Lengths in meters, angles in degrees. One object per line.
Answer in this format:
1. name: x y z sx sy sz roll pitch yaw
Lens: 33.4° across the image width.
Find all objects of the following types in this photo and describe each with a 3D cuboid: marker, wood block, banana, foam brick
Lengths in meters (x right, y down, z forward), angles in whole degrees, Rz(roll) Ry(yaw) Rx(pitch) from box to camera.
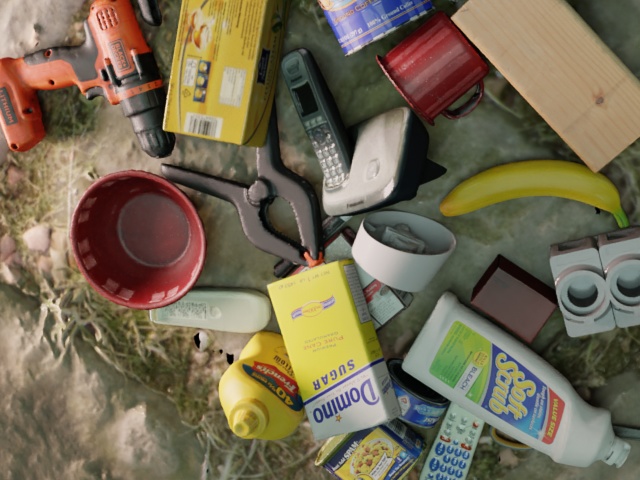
1. marker: -0.008 0.001 1.187 0.121 0.020 0.020 -43 93 19
2. wood block: 0.233 -0.176 1.049 0.091 0.090 0.206 -42 92 18
3. banana: 0.224 -0.050 1.111 0.198 0.037 0.070 5 104 11
4. foam brick: 0.208 0.062 1.138 0.078 0.051 0.053 34 108 2

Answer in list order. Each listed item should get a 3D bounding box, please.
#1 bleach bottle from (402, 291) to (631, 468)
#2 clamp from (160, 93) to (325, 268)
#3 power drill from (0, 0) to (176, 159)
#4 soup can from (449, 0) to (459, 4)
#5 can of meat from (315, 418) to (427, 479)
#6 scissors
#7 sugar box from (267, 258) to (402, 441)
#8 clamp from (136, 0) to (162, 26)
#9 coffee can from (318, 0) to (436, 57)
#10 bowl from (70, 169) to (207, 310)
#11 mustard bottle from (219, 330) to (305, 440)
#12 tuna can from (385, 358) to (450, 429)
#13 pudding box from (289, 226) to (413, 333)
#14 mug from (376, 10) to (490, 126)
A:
1. bleach bottle: 0.218 0.159 1.141 0.251 0.068 0.102 30 96 6
2. clamp: -0.072 -0.051 1.165 0.165 0.036 0.210 -33 84 21
3. power drill: -0.263 -0.159 1.183 0.188 0.057 0.184 -16 97 13
4. soup can: 0.150 -0.290 1.048 0.102 0.068 0.068 -39 94 19
5. can of meat: 0.059 0.242 1.217 0.084 0.057 0.102 40 110 -2
6. scissors: 0.285 0.188 1.173 0.202 0.016 0.096 -8 103 14
7. sugar box: 0.015 0.117 1.137 0.093 0.048 0.176 -20 83 25
8. clamp: -0.198 -0.315 1.136 0.171 0.039 0.120 38 104 7
9. coffee can: 0.039 -0.268 1.061 0.103 0.102 0.140 -26 98 17
10. bowl: -0.198 -0.005 1.209 0.162 0.055 0.162 3 105 12
11. mustard bottle: -0.059 0.165 1.151 0.096 0.191 0.058 40 109 0
12. tuna can: 0.099 0.167 1.172 0.086 0.086 0.034 31 107 3
13. pudding box: 0.032 0.055 1.182 0.090 0.039 0.113 -42 90 21
14. mug: 0.124 -0.169 1.083 0.081 0.093 0.117 -39 124 14
